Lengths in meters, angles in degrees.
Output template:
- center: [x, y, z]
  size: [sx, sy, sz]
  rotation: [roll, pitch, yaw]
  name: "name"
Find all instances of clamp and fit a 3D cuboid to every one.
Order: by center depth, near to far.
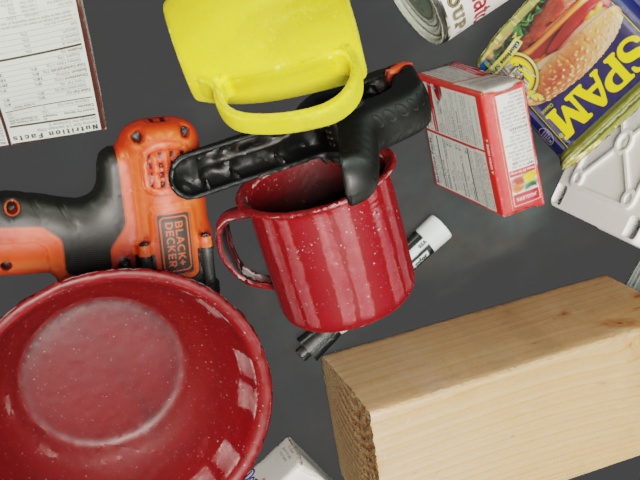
- center: [0.000, -0.058, 0.581]
  size: [0.120, 0.171, 0.039]
  rotation: [5, 114, 24]
  name: "clamp"

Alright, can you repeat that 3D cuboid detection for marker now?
- center: [0.032, 0.031, 0.664]
  size: [0.121, 0.020, 0.020]
  rotation: [-43, 114, -3]
  name: "marker"

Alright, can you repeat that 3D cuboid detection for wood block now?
- center: [0.116, 0.099, 0.673]
  size: [0.206, 0.090, 0.091]
  rotation: [-15, 110, -14]
  name: "wood block"

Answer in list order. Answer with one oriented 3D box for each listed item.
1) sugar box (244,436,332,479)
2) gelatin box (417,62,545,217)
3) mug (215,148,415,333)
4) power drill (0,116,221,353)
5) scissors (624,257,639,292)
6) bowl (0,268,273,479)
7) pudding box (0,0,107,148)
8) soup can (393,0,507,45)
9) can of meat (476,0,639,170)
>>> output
- center: [-0.052, 0.219, 0.678]
  size: [0.176, 0.048, 0.093]
  rotation: [-42, 113, -1]
  name: "sugar box"
- center: [0.092, -0.060, 0.618]
  size: [0.030, 0.089, 0.073]
  rotation: [-19, 111, -14]
  name: "gelatin box"
- center: [-0.004, 0.001, 0.613]
  size: [0.117, 0.093, 0.081]
  rotation: [-9, 117, 17]
  name: "mug"
- center: [-0.147, 0.031, 0.587]
  size: [0.187, 0.057, 0.184]
  rotation: [-9, 105, -18]
  name: "power drill"
- center: [0.242, -0.051, 0.710]
  size: [0.202, 0.016, 0.096]
  rotation: [-46, 112, -1]
  name: "scissors"
- center: [-0.109, 0.081, 0.554]
  size: [0.162, 0.055, 0.162]
  rotation: [-7, 112, -18]
  name: "bowl"
- center: [-0.157, -0.094, 0.524]
  size: [0.090, 0.039, 0.113]
  rotation: [-12, 148, -11]
  name: "pudding box"
- center: [0.091, -0.165, 0.600]
  size: [0.102, 0.068, 0.068]
  rotation: [-34, 113, -5]
  name: "soup can"
- center: [0.151, -0.106, 0.610]
  size: [0.084, 0.057, 0.102]
  rotation: [50, 123, 10]
  name: "can of meat"
